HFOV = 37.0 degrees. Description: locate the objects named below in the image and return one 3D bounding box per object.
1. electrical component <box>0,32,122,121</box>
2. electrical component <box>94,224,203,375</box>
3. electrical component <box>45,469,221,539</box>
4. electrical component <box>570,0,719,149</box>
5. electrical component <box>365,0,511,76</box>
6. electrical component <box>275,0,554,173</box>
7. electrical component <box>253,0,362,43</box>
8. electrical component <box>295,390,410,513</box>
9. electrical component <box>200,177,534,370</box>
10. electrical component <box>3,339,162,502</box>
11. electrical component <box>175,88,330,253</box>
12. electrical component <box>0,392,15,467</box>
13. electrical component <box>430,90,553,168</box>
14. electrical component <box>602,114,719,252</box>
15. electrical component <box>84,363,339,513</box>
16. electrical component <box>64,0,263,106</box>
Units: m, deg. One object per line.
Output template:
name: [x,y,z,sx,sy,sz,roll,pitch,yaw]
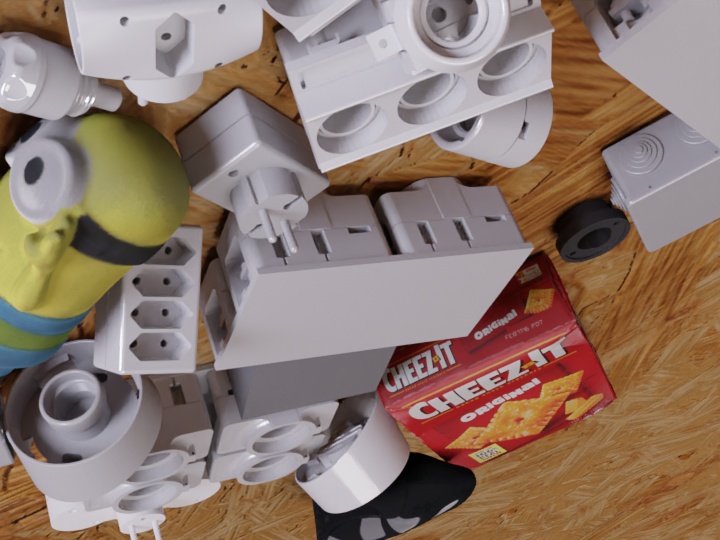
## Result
electrical component: [-0.135,-0.083,0.481,0.061,0.035,0.035,10,138,-48]
electrical component: [-0.130,0.014,0.619,0.047,0.083,0.076,2,-178,-36]
electrical component: [-0.180,0.189,0.873,0.138,0.073,0.052,-8,149,-23]
electrical component: [0.205,-0.138,0.590,0.105,0.060,0.186,-38,147,26]
electrical component: [0.036,-0.108,0.453,0.066,0.048,0.055,-27,-166,-1]
electrical component: [0.025,-0.104,0.524,0.121,0.063,0.078,-21,151,-2]
electrical component: [0.003,-0.156,0.421,0.121,0.063,0.079,-32,150,18]
electrical component: [-0.009,0.150,0.892,0.099,0.099,0.064,-30,108,15]
electrical component: [0.000,0.000,0.686,0.186,0.060,0.105,-6,147,-27]
electrical component: [-0.178,0.096,0.695,0.099,0.099,0.064,-19,145,-5]
electrical component: [-0.050,-0.043,0.563,0.047,0.076,0.066,-34,149,20]
electrical component: [-0.258,0.092,0.675,0.059,0.053,0.095,-14,150,-14]
electrical component: [0.070,-0.087,0.594,0.047,0.055,0.055,6,141,-35]
electrical component: [0.220,-0.066,0.734,0.100,0.048,0.100,-28,151,12]
electrical component: [-0.118,0.123,0.817,0.186,0.060,0.105,-10,149,-21]
electrical component: [-0.087,-0.101,0.474,0.077,0.043,0.079,-12,150,-17]
